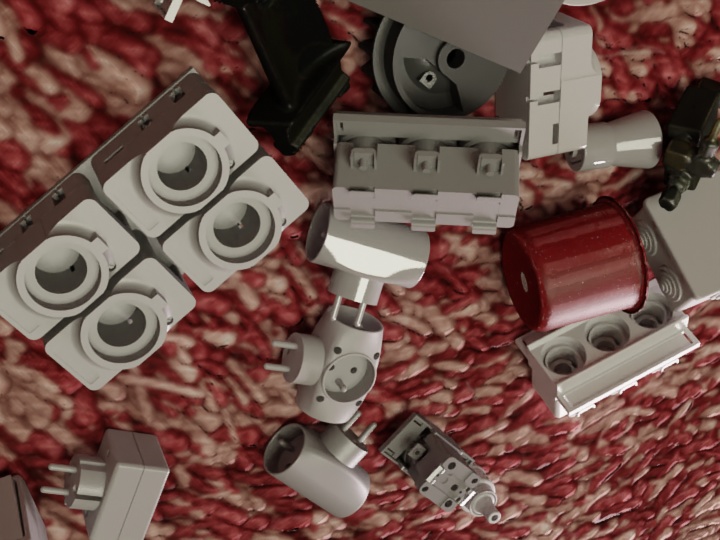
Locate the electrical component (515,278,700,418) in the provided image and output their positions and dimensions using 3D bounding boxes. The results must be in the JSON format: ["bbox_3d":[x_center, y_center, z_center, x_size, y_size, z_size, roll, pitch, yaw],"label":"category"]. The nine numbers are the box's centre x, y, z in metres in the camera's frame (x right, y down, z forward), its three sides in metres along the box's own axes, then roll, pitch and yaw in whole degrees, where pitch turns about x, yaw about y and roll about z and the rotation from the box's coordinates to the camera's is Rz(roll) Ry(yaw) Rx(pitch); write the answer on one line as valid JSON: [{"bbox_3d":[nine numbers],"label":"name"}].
[{"bbox_3d":[0.200,0.066,0.873,0.121,0.078,0.063,-26,144,-10],"label":"electrical component"}]

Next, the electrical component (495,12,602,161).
[{"bbox_3d":[0.132,-0.130,0.755,0.056,0.050,0.089,-13,119,-18],"label":"electrical component"}]

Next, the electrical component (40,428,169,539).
[{"bbox_3d":[-0.184,0.150,0.757,0.077,0.047,0.065,14,108,-28],"label":"electrical component"}]

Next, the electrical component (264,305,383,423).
[{"bbox_3d":[-0.031,0.067,0.784,0.079,0.044,0.077,10,110,-27],"label":"electrical component"}]

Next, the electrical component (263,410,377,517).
[{"bbox_3d":[-0.021,0.141,0.826,0.079,0.044,0.077,-47,123,3],"label":"electrical component"}]

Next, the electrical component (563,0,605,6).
[{"bbox_3d":[0.135,-0.232,0.699,0.108,0.060,0.108,-10,118,-19],"label":"electrical component"}]

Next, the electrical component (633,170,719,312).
[{"bbox_3d":[0.271,-0.023,0.845,0.100,0.099,0.048,-21,165,-14],"label":"electrical component"}]

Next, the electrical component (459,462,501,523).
[{"bbox_3d":[0.097,0.187,0.891,0.035,0.061,0.035,-10,118,-19],"label":"electrical component"}]

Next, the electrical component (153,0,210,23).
[{"bbox_3d":[-0.110,-0.190,0.624,0.064,0.042,0.081,20,105,-27],"label":"electrical component"}]

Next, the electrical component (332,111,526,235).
[{"bbox_3d":[0.043,-0.064,0.707,0.121,0.063,0.078,3,152,3],"label":"electrical component"}]

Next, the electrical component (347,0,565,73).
[{"bbox_3d":[0.049,-0.192,0.630,0.150,0.061,0.089,22,149,-4],"label":"electrical component"}]

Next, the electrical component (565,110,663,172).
[{"bbox_3d":[0.186,-0.094,0.804,0.065,0.044,0.044,-9,118,-15],"label":"electrical component"}]

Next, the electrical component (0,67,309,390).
[{"bbox_3d":[-0.137,-0.023,0.684,0.186,0.060,0.105,-41,124,0],"label":"electrical component"}]

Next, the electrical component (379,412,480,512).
[{"bbox_3d":[0.060,0.154,0.857,0.042,0.064,0.081,-48,123,3],"label":"electrical component"}]

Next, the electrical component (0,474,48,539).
[{"bbox_3d":[-0.245,0.190,0.720,0.062,0.096,0.061,-20,120,-13],"label":"electrical component"}]

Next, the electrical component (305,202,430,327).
[{"bbox_3d":[0.000,0.000,0.755,0.077,0.044,0.079,15,95,-20],"label":"electrical component"}]
